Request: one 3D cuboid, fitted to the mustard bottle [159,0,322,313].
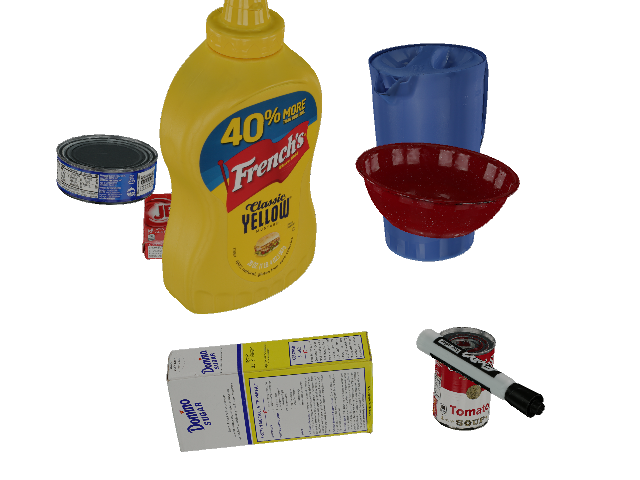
[{"bbox_3d":[-0.043,-0.054,0.596,0.096,0.192,0.058,-22,43,-31],"label":"mustard bottle"}]

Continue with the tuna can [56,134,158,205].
[{"bbox_3d":[-0.184,-0.061,0.921,0.086,0.034,0.086,6,24,-3],"label":"tuna can"}]

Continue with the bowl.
[{"bbox_3d":[0.113,-0.045,1.058,0.162,0.055,0.162,4,24,-2],"label":"bowl"}]

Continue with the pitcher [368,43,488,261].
[{"bbox_3d":[0.134,-0.107,1.261,0.149,0.243,0.145,-4,25,-1],"label":"pitcher"}]

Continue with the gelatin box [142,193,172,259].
[{"bbox_3d":[-0.141,-0.016,1.122,0.089,0.073,0.030,0,-43,-6],"label":"gelatin box"}]

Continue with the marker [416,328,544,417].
[{"bbox_3d":[0.120,0.100,0.804,0.020,0.020,0.121,0,21,-41],"label":"marker"}]

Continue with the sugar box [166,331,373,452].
[{"bbox_3d":[-0.042,0.133,0.942,0.176,0.093,0.048,-3,36,0],"label":"sugar box"}]

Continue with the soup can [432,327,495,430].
[{"bbox_3d":[0.166,0.161,1.246,0.068,0.102,0.068,1,21,0],"label":"soup can"}]
